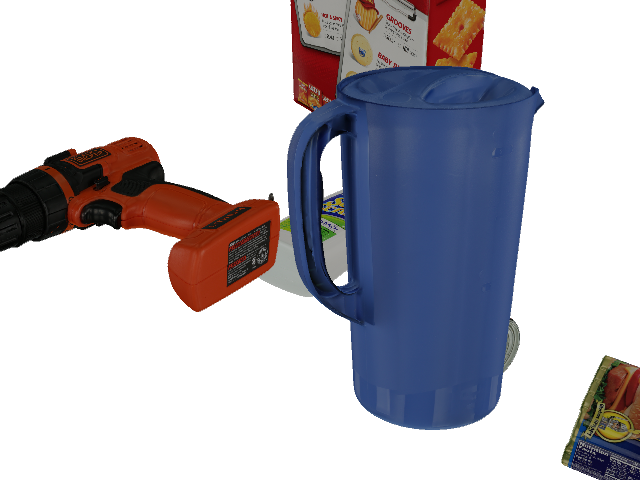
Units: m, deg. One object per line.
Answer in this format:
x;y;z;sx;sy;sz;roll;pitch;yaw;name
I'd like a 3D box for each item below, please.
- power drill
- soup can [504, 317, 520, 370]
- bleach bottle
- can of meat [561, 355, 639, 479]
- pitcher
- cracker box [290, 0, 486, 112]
-0.138;-0.014;0.769;0.188;0.057;0.184;23;34;28;power drill
0.125;0.079;0.983;0.068;0.068;0.102;0;23;-39;soup can
0.030;-0.023;1.284;0.103;0.068;0.250;22;38;30;bleach bottle
0.235;0.140;0.792;0.084;0.057;0.102;20;41;20;can of meat
0.067;0.006;0.741;0.149;0.243;0.144;6;21;17;pitcher
0.051;-0.181;0.849;0.072;0.214;0.164;-28;45;-30;cracker box
